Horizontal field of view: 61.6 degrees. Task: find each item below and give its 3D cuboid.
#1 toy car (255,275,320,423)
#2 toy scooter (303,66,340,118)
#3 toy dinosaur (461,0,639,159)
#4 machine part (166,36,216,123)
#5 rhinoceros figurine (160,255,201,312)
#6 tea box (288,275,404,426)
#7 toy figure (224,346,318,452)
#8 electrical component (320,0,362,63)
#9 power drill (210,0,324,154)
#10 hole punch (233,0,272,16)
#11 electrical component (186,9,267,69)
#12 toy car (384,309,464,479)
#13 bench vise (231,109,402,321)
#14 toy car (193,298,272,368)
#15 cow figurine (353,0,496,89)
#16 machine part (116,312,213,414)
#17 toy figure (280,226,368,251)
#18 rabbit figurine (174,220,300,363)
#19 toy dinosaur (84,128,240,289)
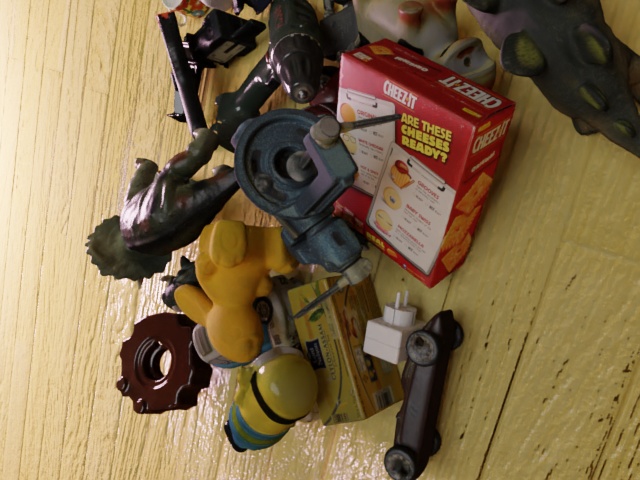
[{"bbox_3d":[-0.032,0.145,0.735,0.056,0.073,0.201,-24,77,41],"label":"toy car"},{"bbox_3d":[0.013,-0.122,0.688,0.135,0.075,0.183,36,109,31],"label":"toy scooter"},{"bbox_3d":[0.173,-0.232,0.472,0.105,0.198,0.471,-43,68,29],"label":"toy dinosaur"},{"bbox_3d":[-0.213,-0.261,0.886,0.084,0.039,0.138,23,105,31],"label":"machine part"},{"bbox_3d":[-0.161,0.049,0.813,0.190,0.112,0.073,-35,73,26],"label":"rhinoceros figurine"},{"bbox_3d":[0.033,0.130,0.667,0.068,0.098,0.169,-24,76,37],"label":"tea box"},{"bbox_3d":[-0.060,0.202,0.656,0.089,0.082,0.180,42,127,20],"label":"toy figure"},{"bbox_3d":[0.030,-0.269,0.682,0.078,0.045,0.102,1,93,38],"label":"electrical component"},{"bbox_3d":[-0.069,-0.202,0.700,0.207,0.086,0.232,-48,33,44],"label":"power drill"},{"bbox_3d":[-0.082,-0.372,0.730,0.142,0.092,0.115,-110,19,-53],"label":"hole punch"},{"bbox_3d":[-0.135,-0.305,0.795,0.119,0.075,0.047,-23,78,42],"label":"electrical component"},{"bbox_3d":[0.114,0.174,0.608,0.053,0.089,0.202,14,102,34],"label":"toy car"},{"bbox_3d":[-0.008,-0.049,0.548,0.223,0.129,0.240,64,162,4],"label":"bench vise"},{"bbox_3d":[-0.135,0.137,0.802,0.162,0.103,0.109,-30,73,34],"label":"toy car"},{"bbox_3d":[0.112,-0.205,0.585,0.195,0.085,0.127,50,163,40],"label":"cow figurine"},{"bbox_3d":[-0.262,0.205,0.903,0.179,0.056,0.179,-8,71,25],"label":"machine part"},{"bbox_3d":[0.000,-0.001,0.716,0.155,0.058,0.064,-9,125,37],"label":"toy figure"},{"bbox_3d":[-0.116,0.067,0.681,0.162,0.122,0.173,-10,81,41],"label":"rabbit figurine"},{"bbox_3d":[-0.212,-0.035,0.750,0.405,0.131,0.192,-16,50,53],"label":"toy dinosaur"}]
